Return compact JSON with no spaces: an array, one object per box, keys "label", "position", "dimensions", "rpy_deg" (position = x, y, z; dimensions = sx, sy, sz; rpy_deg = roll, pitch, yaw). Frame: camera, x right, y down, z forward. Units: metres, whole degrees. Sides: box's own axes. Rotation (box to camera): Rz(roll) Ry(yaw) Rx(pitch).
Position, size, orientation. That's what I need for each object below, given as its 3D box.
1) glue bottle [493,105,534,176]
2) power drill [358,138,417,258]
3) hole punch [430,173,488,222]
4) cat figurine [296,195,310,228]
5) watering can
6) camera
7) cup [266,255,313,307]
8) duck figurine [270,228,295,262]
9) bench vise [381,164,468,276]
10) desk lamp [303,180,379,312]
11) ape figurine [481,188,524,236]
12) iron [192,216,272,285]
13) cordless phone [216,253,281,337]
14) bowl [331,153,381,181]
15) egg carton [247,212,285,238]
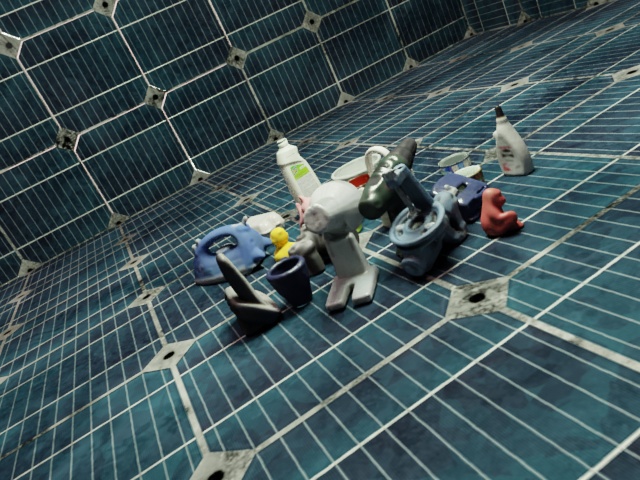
[{"label":"glue bottle","position":[0.435,-0.232,1.328],"dimensions":[0.037,0.173,0.077],"rpy_deg":[-36,22,-27]},{"label":"power drill","position":[0.173,-0.082,1.214],"dimensions":[0.075,0.209,0.230],"rpy_deg":[-7,27,42]},{"label":"hole punch","position":[0.312,-0.098,1.263],"dimensions":[0.100,0.091,0.109],"rpy_deg":[-3,30,48]},{"label":"cat figurine","position":[-0.029,-0.078,1.592],"dimensions":[0.067,0.118,0.127],"rpy_deg":[-34,21,-21]},{"label":"watering can","position":[0.162,-0.132,1.379],"dimensions":[0.100,0.194,0.173],"rpy_deg":[-11,24,35]},{"label":"camera","position":[0.012,0.005,1.354],"dimensions":[0.136,0.101,0.143],"rpy_deg":[-8,26,41]},{"label":"cup","position":[-0.059,0.090,1.233],"dimensions":[0.091,0.095,0.117],"rpy_deg":[-25,20,1]},{"label":"duck figurine","position":[-0.095,0.009,1.499],"dimensions":[0.078,0.086,0.104],"rpy_deg":[-34,21,-23]},{"label":"bench vise","position":[0.193,-0.066,1.132],"dimensions":[0.121,0.220,0.208],"rpy_deg":[-13,23,32]},{"label":"desk lamp","position":[0.040,-0.001,1.165],"dimensions":[0.117,0.214,0.203],"rpy_deg":[-19,21,19]},{"label":"ape figurine","position":[0.346,-0.059,1.120],"dimensions":[0.076,0.092,0.078],"rpy_deg":[-20,20,16]},{"label":"iron","position":[-0.268,0.030,1.574],"dimensions":[0.257,0.142,0.119],"rpy_deg":[-19,21,19]},{"label":"cordless phone","position":[-0.168,0.096,1.217],"dimensions":[0.094,0.185,0.147],"rpy_deg":[-31,20,-15]},{"label":"bowl","position":[0.123,-0.199,1.777],"dimensions":[0.167,0.075,0.167],"rpy_deg":[-23,20,9]},{"label":"egg carton","position":[-0.180,-0.031,1.730],"dimensions":[0.150,0.069,0.107],"rpy_deg":[-11,24,35]}]
